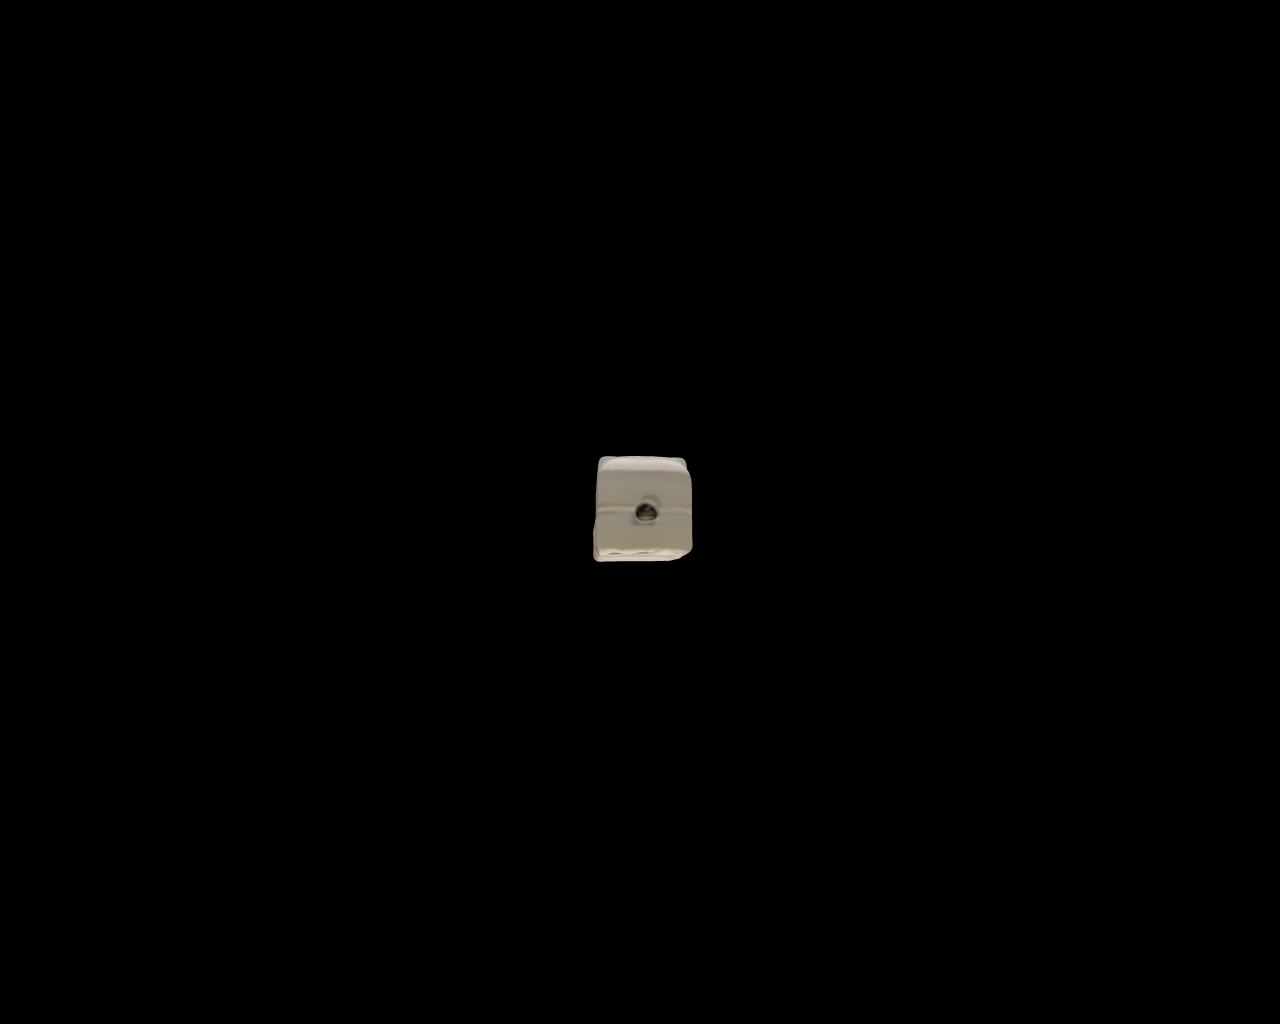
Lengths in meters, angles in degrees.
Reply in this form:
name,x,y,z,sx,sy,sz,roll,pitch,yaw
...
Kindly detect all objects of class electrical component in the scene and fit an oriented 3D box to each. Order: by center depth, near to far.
name,x,y,z,sx,sy,sz,roll,pitch,yaw
electrical component,0.001,-0.003,0.650,0.054,0.059,0.095,0,-7,-4
